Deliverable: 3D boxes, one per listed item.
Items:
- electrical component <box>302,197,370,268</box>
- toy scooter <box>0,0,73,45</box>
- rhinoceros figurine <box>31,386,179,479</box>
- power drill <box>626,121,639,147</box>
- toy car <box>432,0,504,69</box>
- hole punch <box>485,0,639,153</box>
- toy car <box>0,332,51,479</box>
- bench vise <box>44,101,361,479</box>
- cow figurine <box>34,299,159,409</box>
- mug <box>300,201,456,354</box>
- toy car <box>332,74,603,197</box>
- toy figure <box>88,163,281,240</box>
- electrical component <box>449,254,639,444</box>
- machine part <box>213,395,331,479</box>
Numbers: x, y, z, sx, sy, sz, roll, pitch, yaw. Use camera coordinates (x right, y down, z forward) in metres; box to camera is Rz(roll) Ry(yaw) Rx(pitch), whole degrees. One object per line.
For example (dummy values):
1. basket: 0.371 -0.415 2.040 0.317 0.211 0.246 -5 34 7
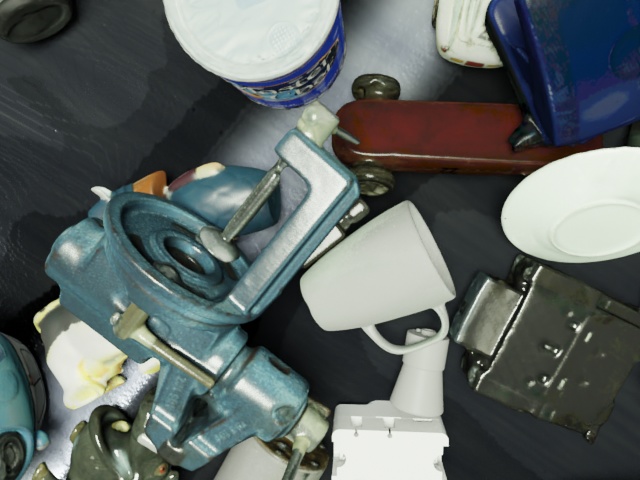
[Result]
1. electrical component: -0.001 -0.001 0.426 0.094 0.063 0.021 -40 92 4
2. toy scooter: -0.209 -0.247 0.410 0.184 0.075 0.135 -30 93 4
3. rhinoceros figurine: -0.181 0.211 0.461 0.112 0.073 0.190 26 98 2
4. power drill: 0.341 -0.115 0.379 0.207 0.086 0.232 20 99 -2
5. toy car: 0.134 -0.230 0.393 0.074 0.056 0.201 11 98 3
6. hole punch: 0.178 -0.126 0.332 0.142 0.092 0.115 -27 98 8
7. toy car: -0.286 0.133 0.445 0.109 0.103 0.161 -9 92 8
8. bench vise: -0.051 0.028 0.345 0.224 0.129 0.240 42 105 9
9. cow figurine: -0.151 0.061 0.447 0.167 0.068 0.098 -31 88 6
10. mug: 0.046 0.038 0.424 0.107 0.081 0.109 -24 95 18
11. toy car: 0.110 -0.077 0.415 0.202 0.053 0.089 2 77 3
12. toy figure: -0.111 -0.026 0.437 0.155 0.058 0.064 -4 91 10
13. electrical component: 0.175 0.079 0.426 0.134 0.058 0.114 23 96 1
14. machine part: -0.065 0.233 0.453 0.079 0.079 0.243 28 99 1
